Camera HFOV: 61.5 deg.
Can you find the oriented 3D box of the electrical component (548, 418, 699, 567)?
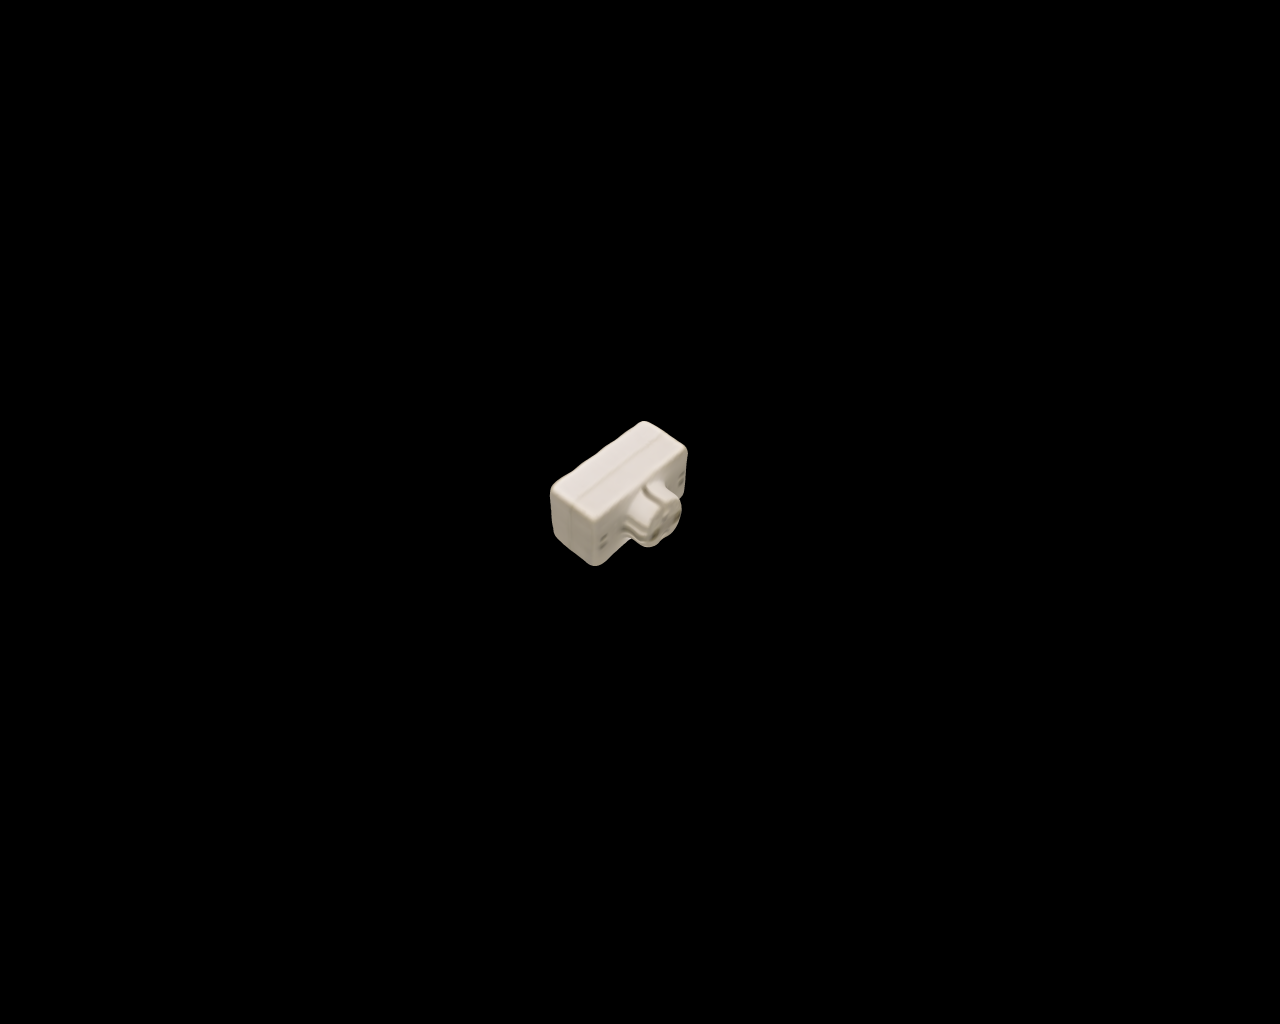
[{"bbox_3d":[0.001,-0.003,0.650,0.076,0.047,0.083,36,58,27],"label":"electrical component"}]
